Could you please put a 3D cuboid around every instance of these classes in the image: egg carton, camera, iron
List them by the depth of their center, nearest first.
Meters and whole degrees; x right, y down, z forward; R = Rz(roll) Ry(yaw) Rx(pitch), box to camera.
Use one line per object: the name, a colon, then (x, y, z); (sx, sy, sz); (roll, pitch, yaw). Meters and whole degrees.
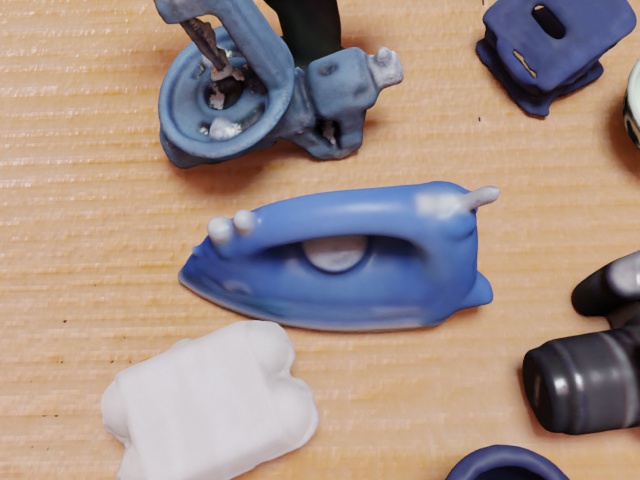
camera: (0.221, 0.080, 0.413); (0.137, 0.101, 0.143); (-9, 69, -1)
egg carton: (-0.082, 0.125, 0.425); (0.150, 0.069, 0.107); (-23, 70, -6)
iron: (0.004, 0.002, 0.430); (0.258, 0.141, 0.118); (-5, 69, 1)

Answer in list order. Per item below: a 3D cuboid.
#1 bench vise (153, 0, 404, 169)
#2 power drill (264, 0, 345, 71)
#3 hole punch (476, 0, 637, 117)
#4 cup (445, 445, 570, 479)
bench vise: (-0.044, -0.143, 0.446); (0.207, 0.220, 0.121); (-26, 70, -7)
power drill: (-0.038, -0.207, 0.477); (0.229, 0.208, 0.075); (-6, 69, 0)
hole punch: (0.210, -0.188, 0.522); (0.101, 0.091, 0.108); (-29, 70, -8)
cup: (0.116, 0.198, 0.375); (0.091, 0.095, 0.118); (4, 69, 4)
